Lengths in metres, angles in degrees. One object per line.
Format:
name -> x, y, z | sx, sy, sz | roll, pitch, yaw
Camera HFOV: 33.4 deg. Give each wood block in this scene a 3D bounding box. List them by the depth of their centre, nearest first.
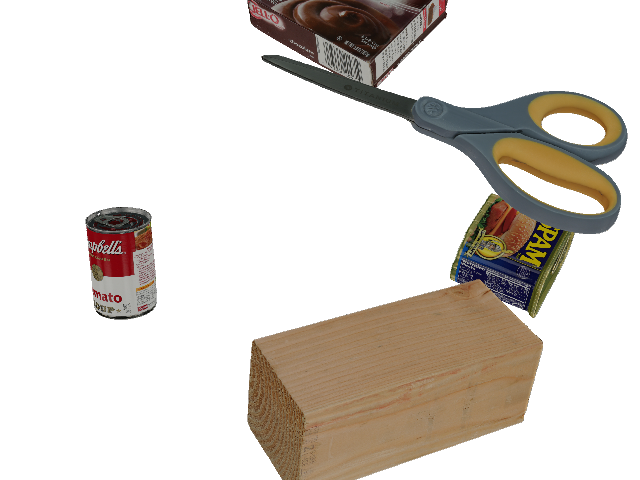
wood block -> 0.056, 0.111, 0.828 | 0.205, 0.090, 0.091 | -13, 38, -25

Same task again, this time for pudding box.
pudding box -> 0.019, -0.164, 0.744 | 0.114, 0.090, 0.039 | 34, -23, 21

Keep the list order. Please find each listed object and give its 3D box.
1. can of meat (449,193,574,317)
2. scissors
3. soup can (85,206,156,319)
can of meat -> 0.176, 0.011, 0.976 | 0.084, 0.057, 0.102 | 23, 47, 18
scissors -> 0.075, -0.073, 0.566 | 0.202, 0.016, 0.096 | 34, 57, 18
soup can -> -0.209, 0.024, 1.125 | 0.068, 0.102, 0.068 | 0, 23, 0
